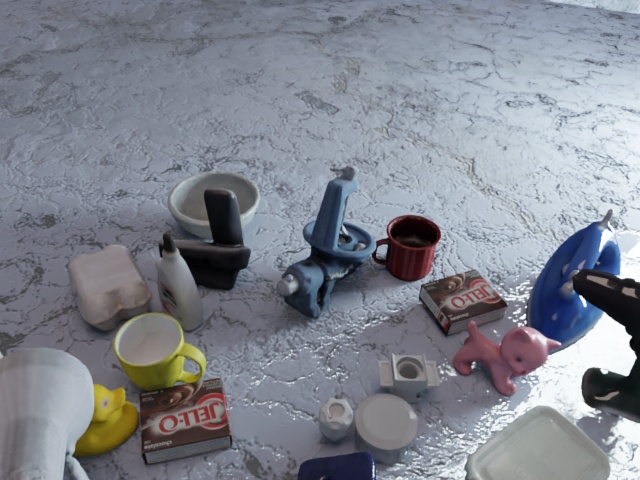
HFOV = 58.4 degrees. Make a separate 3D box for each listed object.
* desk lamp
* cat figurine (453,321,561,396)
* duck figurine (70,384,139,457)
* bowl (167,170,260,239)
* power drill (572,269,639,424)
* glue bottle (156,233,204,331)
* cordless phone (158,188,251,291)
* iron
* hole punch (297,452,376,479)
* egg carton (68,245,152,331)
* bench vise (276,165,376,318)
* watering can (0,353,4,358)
[{"bbox_3d":[-0.282,0.249,0.597,0.118,0.214,0.202,-14,43,-18],"label":"desk lamp"},{"bbox_3d":[0.262,0.153,0.806,0.127,0.118,0.067,22,45,22],"label":"cat figurine"},{"bbox_3d":[-0.290,0.221,0.727,0.105,0.086,0.077,-15,43,-19],"label":"duck figurine"},{"bbox_3d":[-0.193,-0.054,1.059,0.167,0.075,0.167,1,41,-1],"label":"bowl"},{"bbox_3d":[0.424,0.145,0.753,0.229,0.208,0.076,15,42,14],"label":"power drill"},{"bbox_3d":[-0.216,0.057,0.854,0.078,0.173,0.037,29,48,28],"label":"glue bottle"},{"bbox_3d":[-0.190,-0.016,0.930,0.147,0.185,0.094,3,41,1],"label":"cordless phone"},{"bbox_3d":[0.405,0.061,0.902,0.118,0.141,0.259,26,46,25],"label":"iron"},{"bbox_3d":[0.014,0.301,0.644,0.101,0.091,0.108,4,41,2],"label":"hole punch"},{"bbox_3d":[-0.336,0.072,0.911,0.107,0.069,0.150,-21,46,-25],"label":"egg carton"},{"bbox_3d":[0.019,0.006,0.888,0.121,0.220,0.207,14,42,14],"label":"bench vise"},{"bbox_3d":[-0.387,0.189,0.677,0.173,0.194,0.100,-9,42,-12],"label":"watering can"}]
